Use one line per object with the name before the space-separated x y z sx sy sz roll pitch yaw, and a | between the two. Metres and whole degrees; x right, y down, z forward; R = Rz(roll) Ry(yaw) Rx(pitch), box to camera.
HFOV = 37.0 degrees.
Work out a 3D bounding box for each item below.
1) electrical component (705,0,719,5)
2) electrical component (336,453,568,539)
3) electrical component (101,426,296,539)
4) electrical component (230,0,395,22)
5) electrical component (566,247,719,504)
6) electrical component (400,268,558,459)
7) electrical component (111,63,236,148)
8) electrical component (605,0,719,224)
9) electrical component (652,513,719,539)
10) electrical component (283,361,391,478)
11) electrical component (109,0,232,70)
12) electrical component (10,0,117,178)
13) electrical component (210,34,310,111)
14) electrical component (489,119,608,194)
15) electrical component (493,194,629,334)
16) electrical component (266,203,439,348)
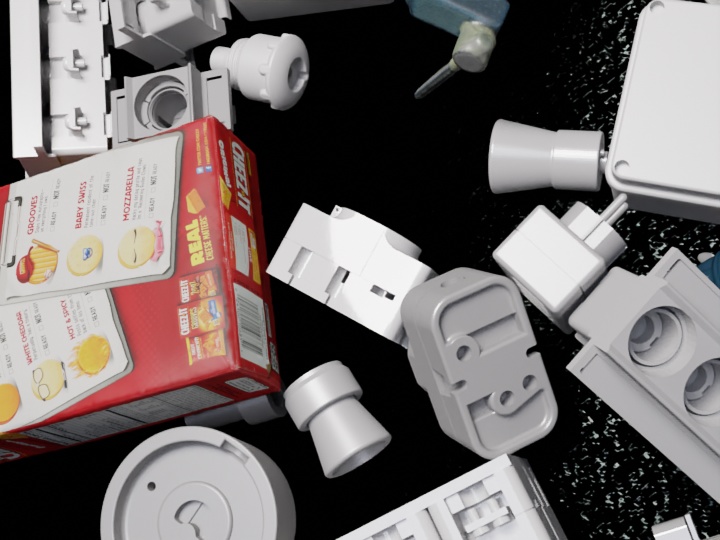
electrical component | 0.223 -0.184 0.618 0.057 0.058 0.078 -34 72 4
electrical component | 0.033 0.162 0.580 0.150 0.089 0.061 -29 72 8
electrical component | -0.090 0.148 0.633 0.108 0.060 0.108 -3 78 15
electrical component | -0.034 -0.226 0.699 0.109 0.056 0.108 -4 78 15
electrical component | 0.169 0.054 0.553 0.121 0.063 0.078 41 92 -16
electrical component | 0.063 0.049 0.596 0.054 0.059 0.095 -23 102 -15
electrical component | -0.116 -0.097 0.691 0.081 0.064 0.042 -8 75 14
electrical component | 0.188 -0.089 0.607 0.078 0.057 0.113 12 82 18
electrical component | 0.192 0.161 0.553 0.057 0.058 0.078 -22 74 13
electrical component | -0.014 0.087 0.633 0.045 0.045 0.055 -35 71 6
electrical component | -0.130 -0.204 0.707 0.063 0.079 0.121 -17 74 22
electrical component | -0.197 -0.127 0.719 0.063 0.078 0.121 -4 77 -7
electrical component | -0.067 -0.131 0.695 0.062 0.048 0.048 15 83 25
electrical component | 0.112 -0.065 0.629 0.065 0.044 0.044 5 80 18
electrical component | 0.121 -0.012 0.595 0.075 0.083 0.047 -46 71 3
electrical component | 0.000 0.000 0.645 0.089 0.050 0.055 28 88 19
